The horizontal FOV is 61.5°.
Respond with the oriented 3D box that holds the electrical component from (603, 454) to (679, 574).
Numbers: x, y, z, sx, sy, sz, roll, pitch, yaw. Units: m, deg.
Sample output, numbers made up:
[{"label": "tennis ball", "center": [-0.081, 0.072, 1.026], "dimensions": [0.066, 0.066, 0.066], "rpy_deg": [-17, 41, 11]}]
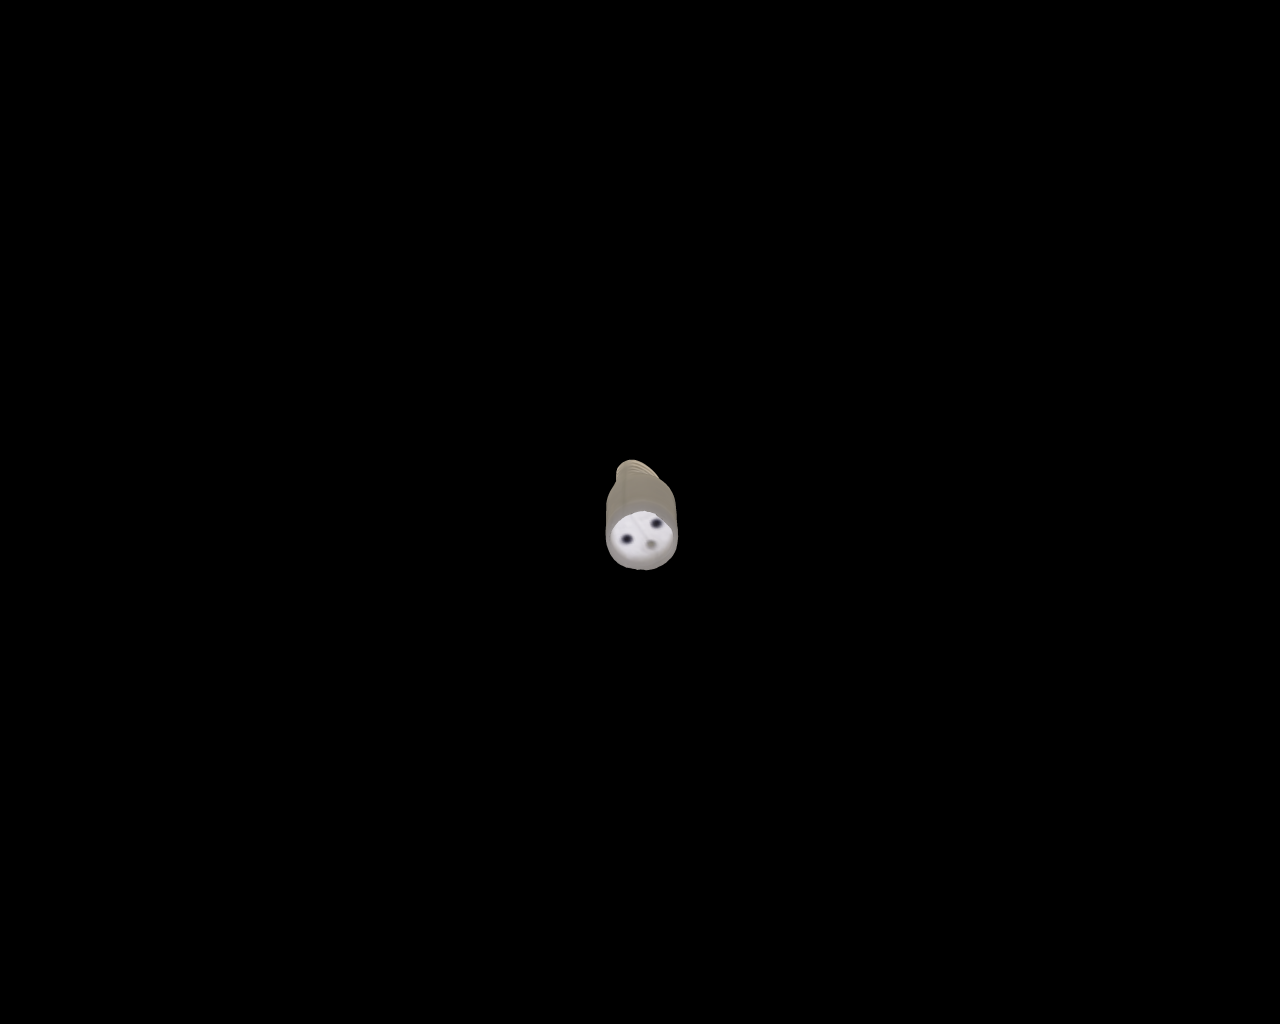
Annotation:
[{"label": "electrical component", "center": [0.001, -0.003, 0.650], "dimensions": [0.043, 0.043, 0.081], "rpy_deg": [0, 30, 0]}]
